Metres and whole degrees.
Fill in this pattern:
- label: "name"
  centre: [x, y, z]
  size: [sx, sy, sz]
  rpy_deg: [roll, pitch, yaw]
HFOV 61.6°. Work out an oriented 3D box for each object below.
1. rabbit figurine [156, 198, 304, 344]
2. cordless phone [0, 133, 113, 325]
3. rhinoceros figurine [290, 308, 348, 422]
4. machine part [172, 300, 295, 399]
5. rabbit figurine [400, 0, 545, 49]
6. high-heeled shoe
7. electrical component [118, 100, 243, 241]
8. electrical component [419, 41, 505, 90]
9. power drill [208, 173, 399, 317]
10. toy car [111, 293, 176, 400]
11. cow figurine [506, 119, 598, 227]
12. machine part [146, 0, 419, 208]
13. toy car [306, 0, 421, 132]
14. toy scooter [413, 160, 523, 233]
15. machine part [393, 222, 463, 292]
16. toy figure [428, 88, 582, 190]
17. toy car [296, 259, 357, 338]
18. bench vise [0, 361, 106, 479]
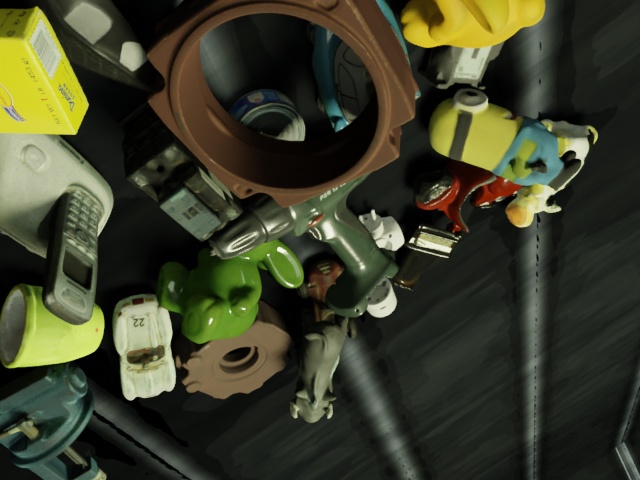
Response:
- label: "rabbit figurine"
  centre: [-0.096, 0.031, 0.662]
  size: [0.159, 0.121, 0.170]
  rpy_deg: [12, 107, -39]
- label: "cordless phone"
  centre: [-0.259, -0.015, 0.484]
  size: [0.089, 0.184, 0.146]
  rpy_deg: [-30, 136, 6]
- label: "rhinoceros figurine"
  centre: [-0.001, 0.188, 0.791]
  size: [0.073, 0.112, 0.190]
  rpy_deg: [4, 125, -8]
- label: "machine part"
  centre: [-0.125, 0.166, 0.805]
  size: [0.179, 0.056, 0.179]
  rpy_deg: [-15, 134, -17]
- label: "rabbit figurine"
  centre: [0.120, -0.239, 0.483]
  size: [0.173, 0.163, 0.122]
  rpy_deg: [19, 113, -46]
- label: "high-heeled shoe"
  centre: [-0.195, -0.231, 0.429]
  size: [0.248, 0.086, 0.145]
  rpy_deg: [32, 79, -61]
- label: "electrical component"
  centre: [-0.138, -0.065, 0.537]
  size: [0.058, 0.134, 0.114]
  rpy_deg: [-37, 134, 8]
- label: "electrical component"
  centre: [0.168, -0.232, 0.607]
  size: [0.075, 0.048, 0.119]
  rpy_deg: [-8, 131, -22]
- label: "power drill"
  centre: [-0.001, -0.002, 0.647]
  size: [0.232, 0.086, 0.207]
  rpy_deg: [-46, 120, -20]
- label: "toy car"
  centre: [-0.239, 0.152, 0.733]
  size: [0.073, 0.056, 0.201]
  rpy_deg: [-8, 131, -21]
- label: "cow figurine"
  centre: [0.345, -0.096, 0.810]
  size: [0.098, 0.068, 0.167]
  rpy_deg: [-9, 133, -28]
- label: "machine part"
  centre: [-0.032, -0.134, 0.475]
  size: [0.201, 0.087, 0.201]
  rpy_deg: [-21, 131, 26]
- label: "toy car"
  centre: [0.053, -0.173, 0.563]
  size: [0.109, 0.103, 0.161]
  rpy_deg: [-25, 137, -7]
- label: "toy scooter"
  centre: [0.221, -0.070, 0.761]
  size: [0.184, 0.075, 0.135]
  rpy_deg: [-24, 136, -2]
- label: "machine part"
  centre: [0.153, 0.025, 0.813]
  size: [0.084, 0.039, 0.138]
  rpy_deg: [9, 139, -11]
- label: "toy figure"
  centre: [0.221, -0.118, 0.659]
  size: [0.180, 0.082, 0.089]
  rpy_deg: [31, 94, 3]
- label: "toy car"
  centre: [0.013, 0.109, 0.829]
  size: [0.089, 0.053, 0.201]
  rpy_deg: [-19, 134, -15]
- label: "bench vise"
  centre: [-0.382, 0.267, 0.709]
  size: [0.224, 0.129, 0.240]
  rpy_deg: [-34, 123, -12]
